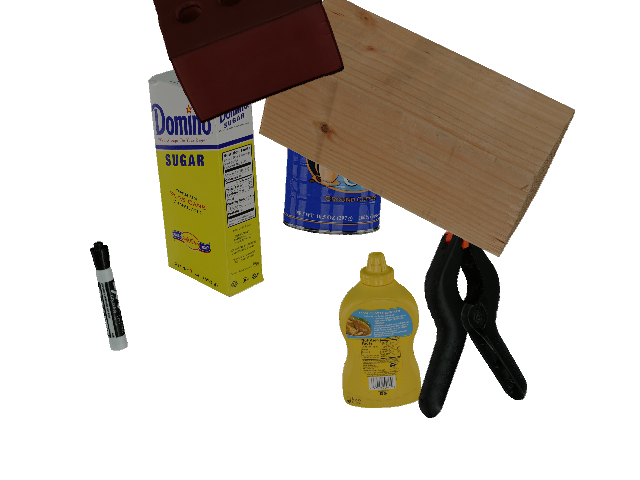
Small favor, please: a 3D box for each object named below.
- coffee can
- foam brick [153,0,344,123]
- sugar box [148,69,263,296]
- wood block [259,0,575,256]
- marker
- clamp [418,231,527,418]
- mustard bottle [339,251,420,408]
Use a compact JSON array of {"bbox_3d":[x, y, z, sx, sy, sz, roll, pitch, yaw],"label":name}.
[{"bbox_3d":[0.016,-0.085,1.104,0.103,0.140,0.103,3,12,-1],"label":"coffee can"},{"bbox_3d":[-0.036,-0.103,0.520,0.078,0.053,0.051,-21,-32,4],"label":"foam brick"},{"bbox_3d":[-0.096,-0.050,0.896,0.048,0.176,0.093,-26,32,-36],"label":"sugar box"},{"bbox_3d":[0.069,-0.088,0.798,0.206,0.091,0.090,28,48,11],"label":"wood block"},{"bbox_3d":[-0.226,0.059,1.139,0.020,0.121,0.020,-7,18,2],"label":"marker"},{"bbox_3d":[0.125,0.078,0.969,0.120,0.171,0.039,-15,1,-39],"label":"clamp"},{"bbox_3d":[0.071,0.106,1.289,0.096,0.192,0.058,-3,20,2],"label":"mustard bottle"}]
